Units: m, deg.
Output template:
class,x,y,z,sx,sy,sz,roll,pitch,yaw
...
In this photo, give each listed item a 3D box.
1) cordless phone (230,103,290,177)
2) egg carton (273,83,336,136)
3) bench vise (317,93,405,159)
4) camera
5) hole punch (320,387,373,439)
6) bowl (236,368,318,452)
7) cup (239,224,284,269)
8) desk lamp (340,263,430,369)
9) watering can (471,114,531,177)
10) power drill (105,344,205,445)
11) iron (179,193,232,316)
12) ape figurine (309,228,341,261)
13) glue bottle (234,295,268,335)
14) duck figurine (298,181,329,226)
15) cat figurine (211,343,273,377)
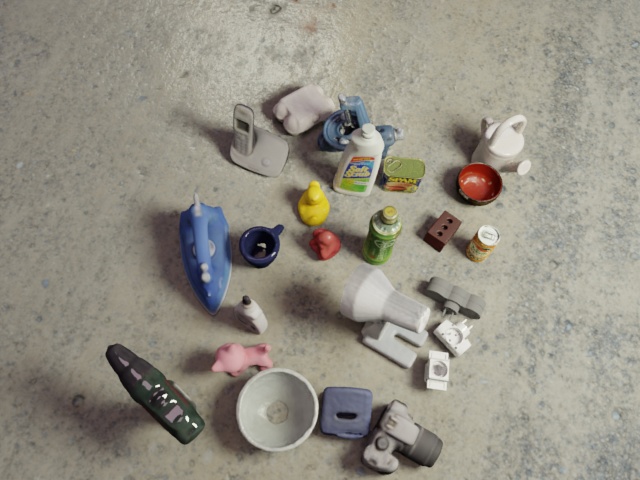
class,x,y,z,sx,sy,sz,roll,pitch,yaw
cordless phone,-0.147,-0.243,1.380,0.147,0.185,0.094,20,67,6
egg carton,-0.040,-0.339,1.490,0.150,0.069,0.107,-34,72,-16
bench vise,0.101,-0.288,1.395,0.207,0.220,0.121,-12,68,-8
camera,0.171,0.415,1.158,0.136,0.101,0.143,28,68,9
hole punch,0.056,0.357,1.182,0.108,0.091,0.101,4,66,-1
bowl,-0.087,0.353,1.185,0.167,0.075,0.167,1,66,-3
cup,-0.128,0.017,1.317,0.091,0.095,0.118,42,71,14
desk lamp,0.142,0.157,1.207,0.203,0.213,0.118,29,68,10
watering can,0.453,-0.235,1.405,0.172,0.194,0.101,41,71,14
power drill,-0.314,0.307,1.119,0.229,0.208,0.076,40,70,13
iron,-0.257,0.028,1.280,0.118,0.141,0.258,-9,67,-7
ape figurine,0.012,0.005,1.332,0.076,0.092,0.078,5,66,-1
glue bottle,-0.150,0.150,1.215,0.078,0.173,0.037,34,69,12
duck figurine,-0.014,-0.092,1.376,0.077,0.086,0.104,1,66,-3
cat figurine,-0.164,0.244,1.204,0.128,0.118,0.067,-11,67,-8
